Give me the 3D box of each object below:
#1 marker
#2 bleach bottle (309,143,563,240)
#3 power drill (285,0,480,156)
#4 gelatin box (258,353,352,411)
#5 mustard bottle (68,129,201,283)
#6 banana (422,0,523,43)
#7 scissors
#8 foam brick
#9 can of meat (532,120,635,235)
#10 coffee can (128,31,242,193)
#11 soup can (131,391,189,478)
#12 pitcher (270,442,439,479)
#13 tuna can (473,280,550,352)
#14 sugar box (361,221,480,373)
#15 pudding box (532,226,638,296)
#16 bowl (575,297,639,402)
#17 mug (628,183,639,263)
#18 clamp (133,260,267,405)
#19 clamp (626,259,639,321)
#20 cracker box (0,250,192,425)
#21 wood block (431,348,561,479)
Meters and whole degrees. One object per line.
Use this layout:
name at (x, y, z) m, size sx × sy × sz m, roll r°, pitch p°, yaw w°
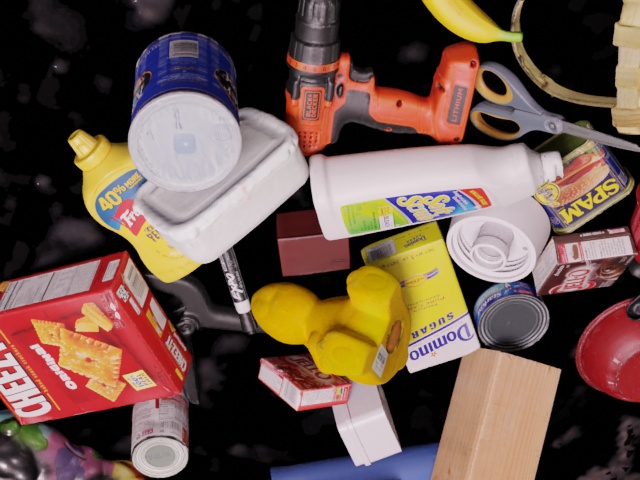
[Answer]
marker at (-0.094, 0.050, 1.189) m, size 0.020 × 0.020 × 0.121 m, roll -15°, pitch 106°, yaw 4°
bleach bottle at (0.120, -0.061, 1.089) m, size 0.251 × 0.068 × 0.102 m, roll -9°, pitch 152°, yaw 5°
power drill at (0.059, -0.165, 1.063) m, size 0.187 × 0.057 × 0.184 m, roll 3°, pitch 127°, yaw -6°
gelatin box at (-0.019, 0.163, 1.241) m, size 0.073 × 0.089 × 0.030 m, roll -1°, pitch 111°, yaw -36°
mustard bottle at (-0.189, -0.045, 1.113) m, size 0.096 × 0.058 × 0.191 m, roll -36°, pitch 120°, yaw 13°
banana at (0.118, -0.259, 1.013) m, size 0.070 × 0.037 × 0.197 m, roll -26°, pitch 117°, yaw 25°
scissors at (0.218, -0.131, 1.042) m, size 0.016 × 0.202 × 0.096 m, roll -38°, pitch 117°, yaw -28°
foam brick at (-0.008, 0.001, 1.169) m, size 0.078 × 0.051 × 0.053 m, roll -6°, pitch 125°, yaw -2°
can of meat at (0.272, -0.069, 1.152) m, size 0.102 × 0.057 × 0.084 m, roll -35°, pitch 118°, yaw 16°
coffee can at (-0.128, -0.124, 1.017) m, size 0.102 × 0.140 × 0.103 m, roll -3°, pitch 124°, yaw -5°
soup can at (-0.189, 0.222, 1.266) m, size 0.068 × 0.102 × 0.068 m, roll -3°, pitch 124°, yaw -5°
pitcher at (0.061, 0.330, 1.348) m, size 0.242 × 0.149 × 0.145 m, roll -12°, pitch 119°, yaw -3°
tuna can at (0.226, 0.090, 1.267) m, size 0.086 × 0.034 × 0.086 m, roll -3°, pitch 124°, yaw -5°
sugar box at (0.119, 0.069, 1.234) m, size 0.093 × 0.048 × 0.176 m, roll -20°, pitch 123°, yaw 6°
pudding box at (0.294, 0.025, 1.197) m, size 0.090 × 0.039 × 0.113 m, roll -8°, pitch 158°, yaw -4°
bowl at (0.401, 0.147, 1.313) m, size 0.162 × 0.055 × 0.162 m, roll -3°, pitch 124°, yaw -4°
mug at (0.381, -0.027, 1.161) m, size 0.093 × 0.117 × 0.081 m, roll 7°, pitch 143°, yaw 5°
clamp at (-0.157, 0.100, 1.226) m, size 0.209 × 0.036 × 0.165 m, roll 35°, pitch 111°, yaw -27°
clamp at (0.425, 0.034, 1.237) m, size 0.171 × 0.039 × 0.120 m, roll -20°, pitch 150°, yaw -9°
cracker box at (-0.274, 0.114, 1.178) m, size 0.214 × 0.072 × 0.164 m, roll -14°, pitch 125°, yaw 18°
wood block at (0.204, 0.239, 1.268) m, size 0.090 × 0.090 × 0.206 m, roll 18°, pitch 83°, yaw -18°
